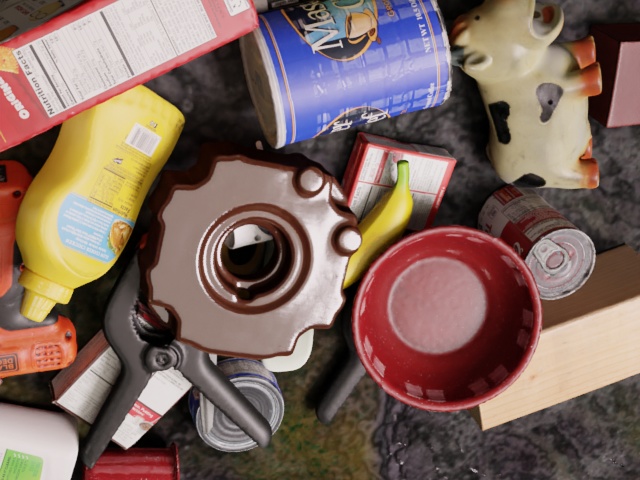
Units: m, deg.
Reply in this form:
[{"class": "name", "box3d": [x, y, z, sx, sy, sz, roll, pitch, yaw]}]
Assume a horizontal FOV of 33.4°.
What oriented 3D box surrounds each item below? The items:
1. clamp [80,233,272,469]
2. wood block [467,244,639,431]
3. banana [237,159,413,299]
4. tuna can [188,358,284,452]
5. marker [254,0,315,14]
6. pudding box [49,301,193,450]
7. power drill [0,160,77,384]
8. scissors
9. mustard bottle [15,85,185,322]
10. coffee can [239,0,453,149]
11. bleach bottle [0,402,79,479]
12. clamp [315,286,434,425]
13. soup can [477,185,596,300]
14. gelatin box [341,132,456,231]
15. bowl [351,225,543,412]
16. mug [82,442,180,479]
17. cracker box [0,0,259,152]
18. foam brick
[{"class": "clamp", "box3d": [-0.139, 0.099, 0.890, 0.164, 0.036, 0.210, -13, 110, -2]}, {"class": "wood block", "box3d": [0.226, 0.091, 1.017, 0.206, 0.091, 0.090, -19, 120, -8]}, {"class": "banana", "box3d": [0.007, 0.013, 0.902, 0.198, 0.037, 0.069, -37, 111, -2]}, {"class": "tuna can", "box3d": [-0.077, 0.153, 0.985, 0.086, 0.034, 0.086, -7, 118, -14]}, {"class": "marker", "box3d": [0.000, -0.198, 0.838, 0.121, 0.020, 0.020, -14, 120, -10]}, {"class": "pudding box", "box3d": [-0.166, 0.118, 0.936, 0.113, 0.039, 0.090, -46, 118, 5]}, {"class": "power drill", "box3d": [-0.290, 0.034, 0.844, 0.184, 0.057, 0.188, -7, 121, -18]}, {"class": "scissors", "box3d": [-0.079, 0.063, 0.923, 0.096, 0.016, 0.202, -18, 107, -18]}, {"class": "mustard bottle", "box3d": [-0.177, -0.028, 0.805, 0.096, 0.058, 0.191, 31, 82, -59]}, {"class": "coffee can", "box3d": [0.018, -0.138, 0.826, 0.140, 0.103, 0.103, -16, 120, -10]}, {"class": "bleach bottle", "box3d": [-0.338, 0.175, 0.898, 0.250, 0.068, 0.103, 14, 113, -21]}, {"class": "clamp", "box3d": [0.067, 0.100, 1.001, 0.120, 0.039, 0.171, 3, 115, -21]}, {"class": "soup can", "box3d": [0.190, -0.001, 0.951, 0.068, 0.102, 0.068, -7, 118, -14]}, {"class": "gelatin box", "box3d": [0.064, -0.049, 0.929, 0.089, 0.030, 0.073, 9, 115, -21]}, {"class": "bowl", "box3d": [0.105, 0.063, 0.917, 0.162, 0.055, 0.162, 0, 100, -2]}, {"class": "mug", "box3d": [-0.176, 0.235, 0.973, 0.081, 0.093, 0.117, 3, 151, -14]}, {"class": "cracker box", "box3d": [-0.161, -0.145, 0.729, 0.213, 0.164, 0.072, -27, 119, -3]}, {"class": "foam brick", "box3d": [0.266, -0.145, 0.932, 0.053, 0.051, 0.078, -6, 117, -16]}]
